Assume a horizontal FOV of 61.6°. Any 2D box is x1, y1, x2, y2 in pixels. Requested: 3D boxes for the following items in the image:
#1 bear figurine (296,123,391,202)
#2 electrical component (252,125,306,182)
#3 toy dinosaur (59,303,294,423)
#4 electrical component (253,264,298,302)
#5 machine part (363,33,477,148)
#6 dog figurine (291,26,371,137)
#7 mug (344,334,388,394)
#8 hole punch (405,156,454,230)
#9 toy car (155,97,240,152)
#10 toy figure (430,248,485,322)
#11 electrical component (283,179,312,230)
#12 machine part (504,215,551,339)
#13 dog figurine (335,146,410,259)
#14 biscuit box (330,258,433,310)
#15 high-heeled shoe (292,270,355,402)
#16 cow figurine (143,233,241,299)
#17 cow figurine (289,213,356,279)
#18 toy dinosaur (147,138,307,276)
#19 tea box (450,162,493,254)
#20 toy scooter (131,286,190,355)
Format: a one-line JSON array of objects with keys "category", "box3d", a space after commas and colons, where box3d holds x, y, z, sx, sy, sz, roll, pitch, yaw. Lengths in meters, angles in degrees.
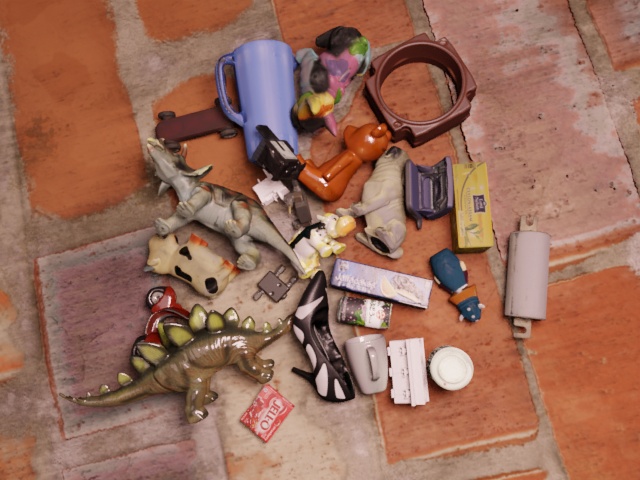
[{"category": "bear figurine", "box3d": [0.046, -0.177, 1.097, 0.132, 0.120, 0.196, 41, 103, 10]}, {"category": "electrical component", "box3d": [-0.091, -0.168, 1.041, 0.119, 0.075, 0.047, 47, 121, 20]}, {"category": "toy dinosaur", "box3d": [-0.255, 0.243, 1.051, 0.471, 0.105, 0.198, -27, 96, -10]}, {"category": "electrical component", "box3d": [-0.095, 0.100, 1.133, 0.063, 0.021, 0.094, 43, 87, 10]}, {"category": "machine part", "box3d": [0.209, -0.315, 1.134, 0.201, 0.087, 0.201, -28, 80, 1]}, {"category": "dog figurine", "box3d": [0.023, -0.314, 1.092, 0.192, 0.108, 0.219, -25, 46, 25]}, {"category": "mug", "box3d": [0.101, 0.245, 1.049, 0.081, 0.109, 0.107, -11, 90, -14]}, {"category": "hole punch", "box3d": [0.224, -0.101, 1.078, 0.092, 0.115, 0.142, -6, 78, 17]}, {"category": "toy car", "box3d": [-0.269, -0.256, 1.195, 0.202, 0.053, 0.089, -13, 84, 8]}, {"category": "toy figure", "box3d": [0.277, 0.090, 1.074, 0.058, 0.064, 0.154, -25, 82, -36]}, {"category": "electrical component", "box3d": [-0.046, -0.069, 1.121, 0.045, 0.102, 0.078, -17, 54, 1]}, {"category": "machine part", "box3d": [0.407, 0.070, 1.052, 0.079, 0.079, 0.243, 5, 81, 7]}, {"category": "dog figurine", "box3d": [0.152, -0.079, 1.104, 0.190, 0.121, 0.172, -46, 113, -19]}, {"category": "biscuit box", "box3d": [0.123, 0.089, 1.089, 0.203, 0.062, 0.059, 12, 82, 8]}, {"category": "high-heeled shoe", "box3d": [0.023, 0.194, 1.065, 0.145, 0.086, 0.248, 15, 98, 23]}, {"category": "cow figurine", "box3d": [-0.281, 0.052, 1.134, 0.195, 0.085, 0.127, 35, 80, 10]}, {"category": "cow figurine", "box3d": [0.000, -0.004, 1.093, 0.167, 0.068, 0.098, -50, 62, 23]}, {"category": "toy dinosaur", "box3d": [-0.194, -0.059, 1.118, 0.405, 0.192, 0.131, 29, 130, -6]}, {"category": "tea box", "box3d": [0.298, -0.061, 1.076, 0.068, 0.098, 0.169, -4, 82, 6]}, {"category": "toy scooter", "box3d": [-0.308, 0.191, 1.118, 0.135, 0.075, 0.184, 9, 78, 6]}]
